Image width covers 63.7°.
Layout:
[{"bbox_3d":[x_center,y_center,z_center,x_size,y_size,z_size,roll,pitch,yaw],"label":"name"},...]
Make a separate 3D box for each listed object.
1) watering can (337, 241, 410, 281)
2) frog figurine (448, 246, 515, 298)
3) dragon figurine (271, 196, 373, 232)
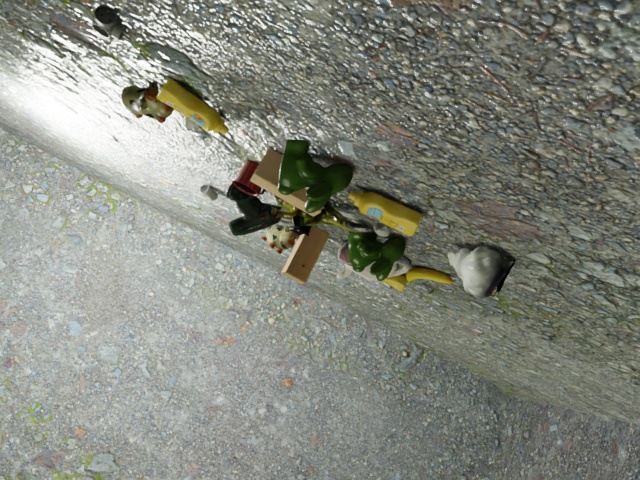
[{"bbox_3d":[0.144,0.084,1.820,0.345,0.106,0.221,-11,145,40],"label":"watering can"},{"bbox_3d":[0.395,0.070,1.324,0.161,0.124,0.134,30,136,27],"label":"frog figurine"},{"bbox_3d":[0.005,-0.081,1.615,0.413,0.122,0.242,24,-176,22],"label":"dragon figurine"}]
